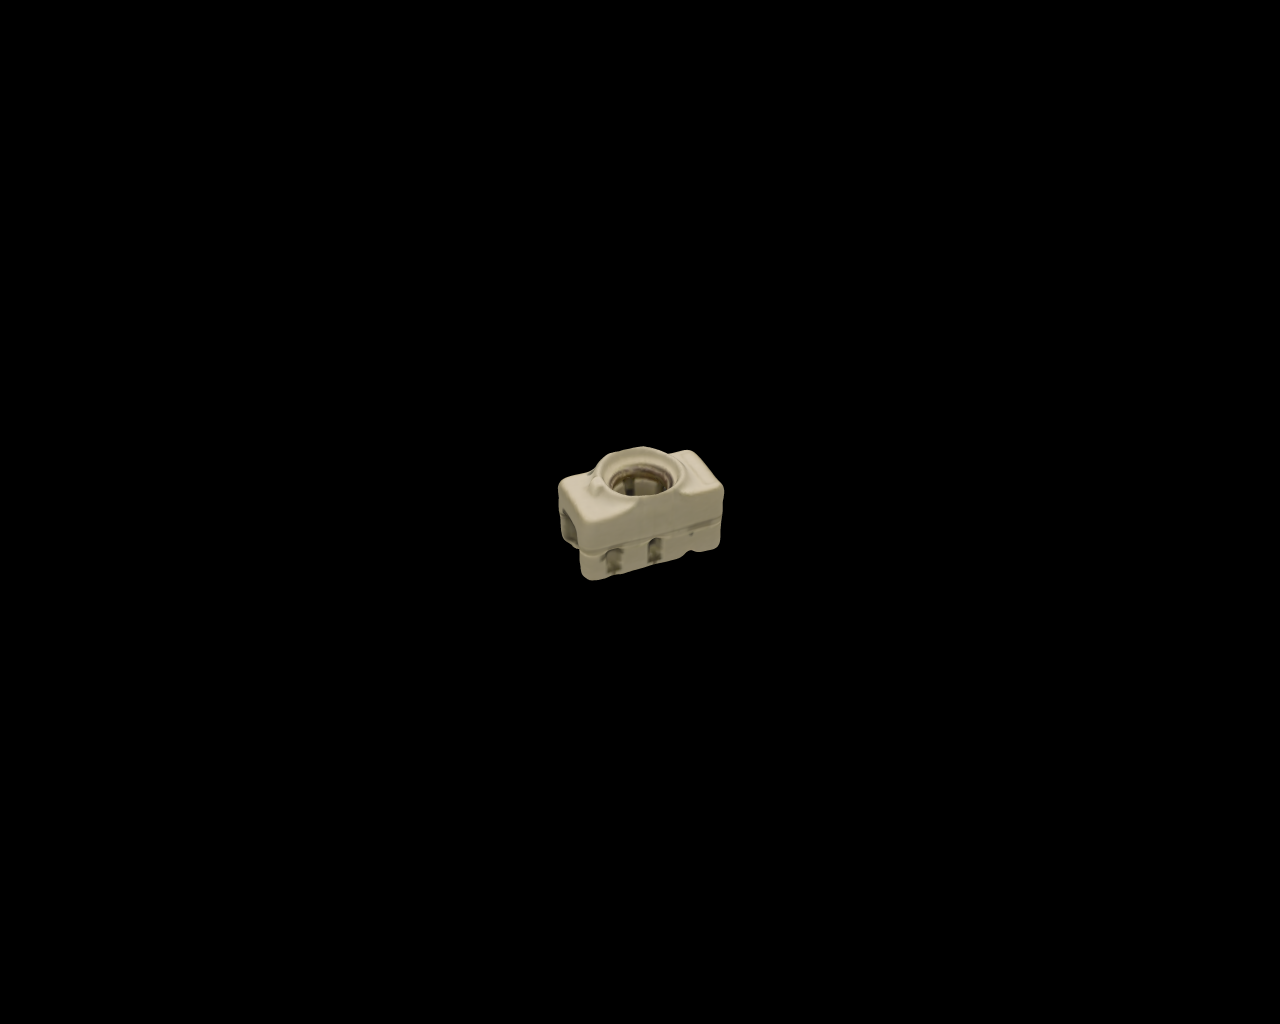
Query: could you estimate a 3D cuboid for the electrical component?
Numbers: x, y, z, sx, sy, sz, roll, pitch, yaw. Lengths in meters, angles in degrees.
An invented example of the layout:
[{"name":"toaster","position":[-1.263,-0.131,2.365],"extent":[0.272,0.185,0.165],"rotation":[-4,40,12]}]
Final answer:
[{"name":"electrical component","position":[0.001,-0.003,0.650],"extent":[0.090,0.055,0.050],"rotation":[-14,40,-17]}]
